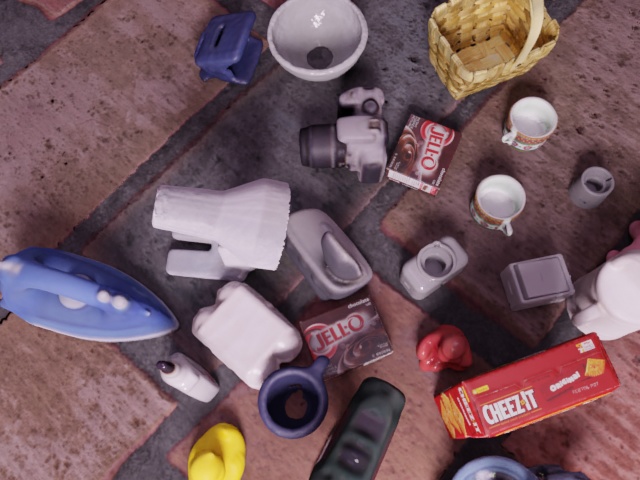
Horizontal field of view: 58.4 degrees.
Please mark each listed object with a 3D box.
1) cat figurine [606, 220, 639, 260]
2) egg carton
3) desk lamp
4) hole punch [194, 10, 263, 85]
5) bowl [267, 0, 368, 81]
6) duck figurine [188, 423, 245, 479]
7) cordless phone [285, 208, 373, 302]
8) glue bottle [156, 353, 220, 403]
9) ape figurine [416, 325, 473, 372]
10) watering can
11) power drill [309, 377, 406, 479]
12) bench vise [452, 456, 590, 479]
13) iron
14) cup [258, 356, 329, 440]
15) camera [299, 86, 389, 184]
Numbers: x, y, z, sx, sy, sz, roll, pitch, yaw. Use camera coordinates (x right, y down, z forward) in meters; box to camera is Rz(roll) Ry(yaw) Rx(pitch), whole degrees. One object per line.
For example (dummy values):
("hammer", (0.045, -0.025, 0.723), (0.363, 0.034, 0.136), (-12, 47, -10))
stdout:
("cat figurine", (0.489, -0.010, 0.825), (0.067, 0.118, 0.128), (36, 76, 13))
("egg carton", (-0.103, 0.133, 0.818), (0.150, 0.069, 0.107), (38, 76, 13))
("desk lamp", (-0.134, -0.012, 0.792), (0.203, 0.213, 0.118), (4, 71, 3))
("hole punch", (-0.158, -0.328, 0.965), (0.101, 0.091, 0.109), (13, 72, 6))
("bowl", (-0.003, -0.331, 0.970), (0.167, 0.075, 0.167), (0, 71, 1))
("duck figurine", (-0.142, 0.295, 0.756), (0.077, 0.086, 0.105), (19, 73, 8))
("cordless phone", (0.007, 0.003, 0.798), (0.094, 0.185, 0.147), (-38, 74, -11))
("glue bottle", (-0.182, 0.175, 0.751), (0.078, 0.173, 0.037), (35, 76, 13))
("ape figurine", (0.177, 0.151, 0.793), (0.077, 0.092, 0.076), (32, 75, 12))
("watering can", (0.417, 0.063, 0.762), (0.100, 0.194, 0.173), (38, 76, 13))
("power drill", (0.030, 0.281, 0.691), (0.075, 0.208, 0.230), (25, 74, 10))
("bench vise", (0.244, 0.301, 0.672), (0.207, 0.220, 0.121), (-26, 72, -7))
("iron", (-0.334, 0.074, 0.806), (0.258, 0.141, 0.119), (14, 72, 6))
("cup", (-0.026, 0.210, 0.776), (0.091, 0.095, 0.118), (34, 75, 12))
("camera", (0.036, -0.169, 0.900), (0.137, 0.101, 0.143), (-3, 71, 1))
